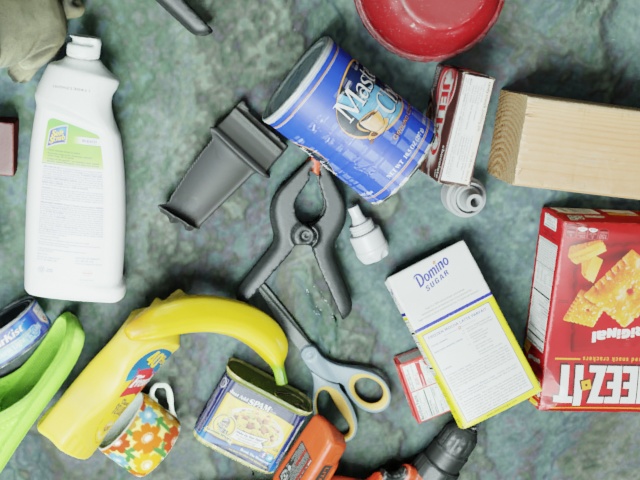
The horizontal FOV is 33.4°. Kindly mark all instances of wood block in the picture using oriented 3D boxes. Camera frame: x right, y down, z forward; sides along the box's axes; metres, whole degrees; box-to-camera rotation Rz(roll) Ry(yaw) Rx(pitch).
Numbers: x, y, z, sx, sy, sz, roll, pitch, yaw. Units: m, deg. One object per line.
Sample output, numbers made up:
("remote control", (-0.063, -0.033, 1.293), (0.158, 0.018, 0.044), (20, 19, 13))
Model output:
("wood block", (0.288, -0.094, 1.096), (0.206, 0.090, 0.091), (6, 101, -10))

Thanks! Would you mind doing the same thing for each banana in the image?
("banana", (-0.100, 0.089, 1.060), (0.197, 0.037, 0.069), (22, 64, -34))

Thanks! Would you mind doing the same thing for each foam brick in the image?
("foam brick", (-0.329, -0.092, 1.022), (0.078, 0.051, 0.053), (3, 101, -10))

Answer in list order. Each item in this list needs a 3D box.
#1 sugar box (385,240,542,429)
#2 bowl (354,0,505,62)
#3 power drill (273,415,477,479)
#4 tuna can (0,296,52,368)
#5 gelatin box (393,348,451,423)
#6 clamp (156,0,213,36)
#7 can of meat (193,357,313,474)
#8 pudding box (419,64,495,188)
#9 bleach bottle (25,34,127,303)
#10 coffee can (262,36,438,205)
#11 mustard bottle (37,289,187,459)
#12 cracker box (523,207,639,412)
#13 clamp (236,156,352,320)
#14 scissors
("sugar box", (0.148, 0.099, 1.114), (0.093, 0.048, 0.176), (-26, 82, -4))
("bowl", (0.115, -0.255, 1.051), (0.162, 0.055, 0.162), (-2, 103, -8))
("power drill", (0.059, 0.248, 1.130), (0.187, 0.057, 0.184), (25, 104, -29))
("tuna can", (-0.308, 0.093, 1.049), (0.086, 0.086, 0.033), (-32, 107, -1))
("gelatin box", (0.132, 0.147, 1.158), (0.089, 0.030, 0.073), (-21, 106, -4))
("clamp", (-0.182, -0.299, 1.004), (0.209, 0.036, 0.164), (15, 99, -11))
("can of meat", (-0.071, 0.186, 1.118), (0.102, 0.057, 0.084), (29, 100, -6))
("pudding box", (0.133, -0.116, 1.067), (0.039, 0.090, 0.113), (7, 102, -11))
("bleach bottle", (-0.227, -0.069, 1.027), (0.102, 0.068, 0.251), (5, 105, -10))
("coffee can", (0.029, -0.116, 1.044), (0.140, 0.103, 0.103), (37, 95, -15))
("mustard bottle", (-0.196, 0.128, 1.067), (0.058, 0.096, 0.191), (37, 81, 13))
("cracker box", (0.313, 0.076, 1.148), (0.164, 0.072, 0.214), (2, 103, -9))
("clamp", (-0.007, 0.001, 1.098), (0.120, 0.039, 0.171), (16, 99, -14))
("scissors", (0.010, 0.121, 1.137), (0.096, 0.016, 0.202), (-19, 103, 3))
